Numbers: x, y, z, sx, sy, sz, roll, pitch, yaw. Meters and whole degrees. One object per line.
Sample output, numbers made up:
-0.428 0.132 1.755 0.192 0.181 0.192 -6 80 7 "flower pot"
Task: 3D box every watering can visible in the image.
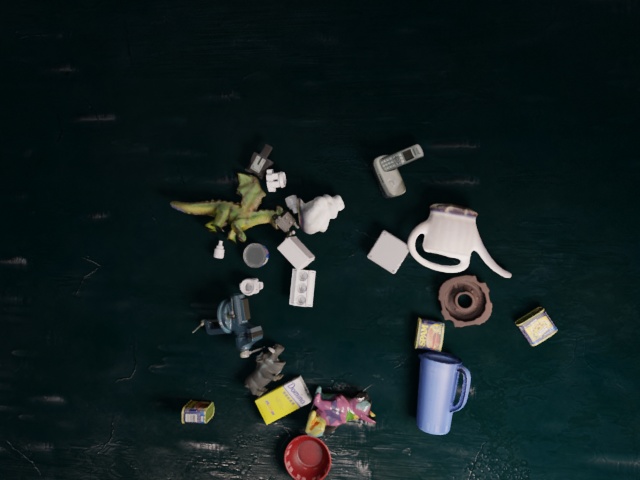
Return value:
0.464 0.001 1.684 0.348 0.104 0.225 11 89 2 "watering can"

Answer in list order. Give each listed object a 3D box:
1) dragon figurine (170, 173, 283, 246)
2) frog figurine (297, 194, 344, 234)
-0.304 -0.127 1.824 0.411 0.120 0.245 29 75 7 "dragon figurine"
0.005 -0.088 1.753 0.159 0.125 0.134 -5 121 0 "frog figurine"
